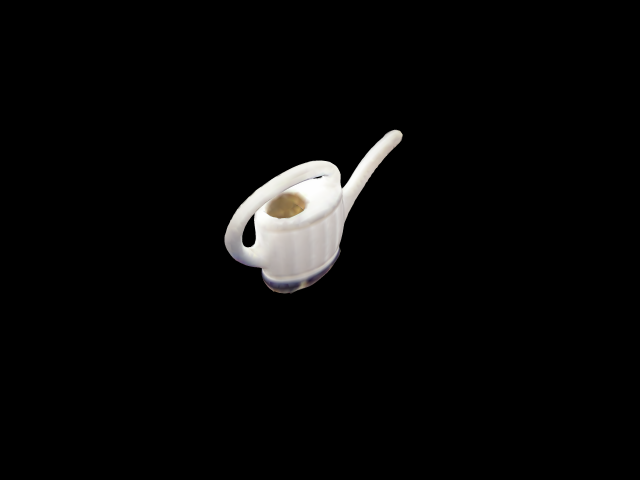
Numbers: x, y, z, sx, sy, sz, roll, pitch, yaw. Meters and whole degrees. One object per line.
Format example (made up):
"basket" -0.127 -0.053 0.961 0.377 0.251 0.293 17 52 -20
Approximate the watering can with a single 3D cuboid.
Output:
"watering can" 0.003 -0.043 0.850 0.351 0.219 0.105 -28 51 -26
